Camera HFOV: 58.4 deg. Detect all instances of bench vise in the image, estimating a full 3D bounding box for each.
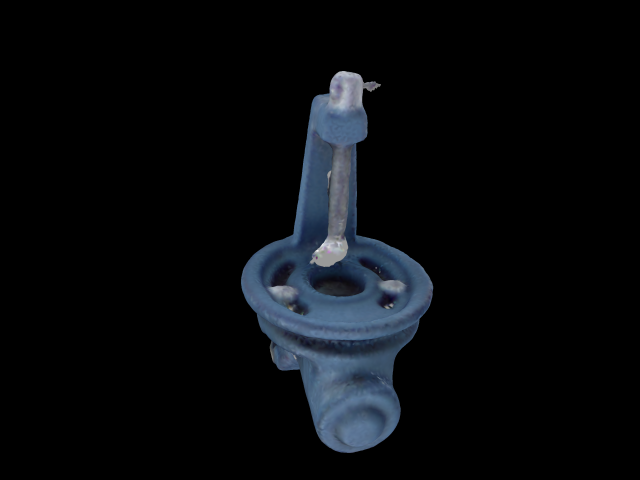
[{"bbox_3d":[-0.007,0.003,0.394,0.122,0.220,0.206,-6,13,-28],"label":"bench vise"}]
